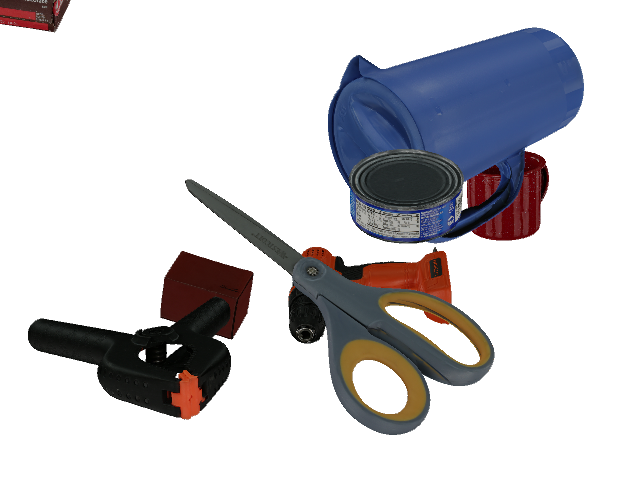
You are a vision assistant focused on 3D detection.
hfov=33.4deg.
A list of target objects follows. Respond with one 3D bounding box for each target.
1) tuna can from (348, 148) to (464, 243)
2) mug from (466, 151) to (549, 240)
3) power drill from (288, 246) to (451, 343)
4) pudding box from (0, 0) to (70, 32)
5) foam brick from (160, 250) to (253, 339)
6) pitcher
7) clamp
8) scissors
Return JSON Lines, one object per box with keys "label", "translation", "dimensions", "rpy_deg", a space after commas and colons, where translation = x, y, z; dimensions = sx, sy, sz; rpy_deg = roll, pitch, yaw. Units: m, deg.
{"label": "tuna can", "translation": [0.064, -0.034, 0.804], "dimensions": [0.086, 0.034, 0.086], "rpy_deg": [-2, 34, 1]}
{"label": "mug", "translation": [0.218, -0.054, 1.219], "dimensions": [0.117, 0.081, 0.093], "rpy_deg": [-22, 27, -35]}
{"label": "power drill", "translation": [0.057, 0.062, 1.241], "dimensions": [0.187, 0.057, 0.184], "rpy_deg": [0, 28, 4]}
{"label": "pudding box", "translation": [-0.250, -0.217, 0.876], "dimensions": [0.090, 0.039, 0.113], "rpy_deg": [8, 36, -4]}
{"label": "foam brick", "translation": [-0.112, 0.054, 1.053], "dimensions": [0.078, 0.051, 0.053], "rpy_deg": [17, 33, 8]}
{"label": "pitcher", "translation": [0.140, -0.113, 1.019], "dimensions": [0.242, 0.149, 0.145], "rpy_deg": [-24, 46, -32]}
{"label": "clamp", "translation": [-0.114, 0.082, 0.796], "dimensions": [0.164, 0.036, 0.210], "rpy_deg": [-9, 14, -27]}
{"label": "scissors", "translation": [-0.007, 0.036, 0.572], "dimensions": [0.202, 0.096, 0.016], "rpy_deg": [24, -38, 11]}
